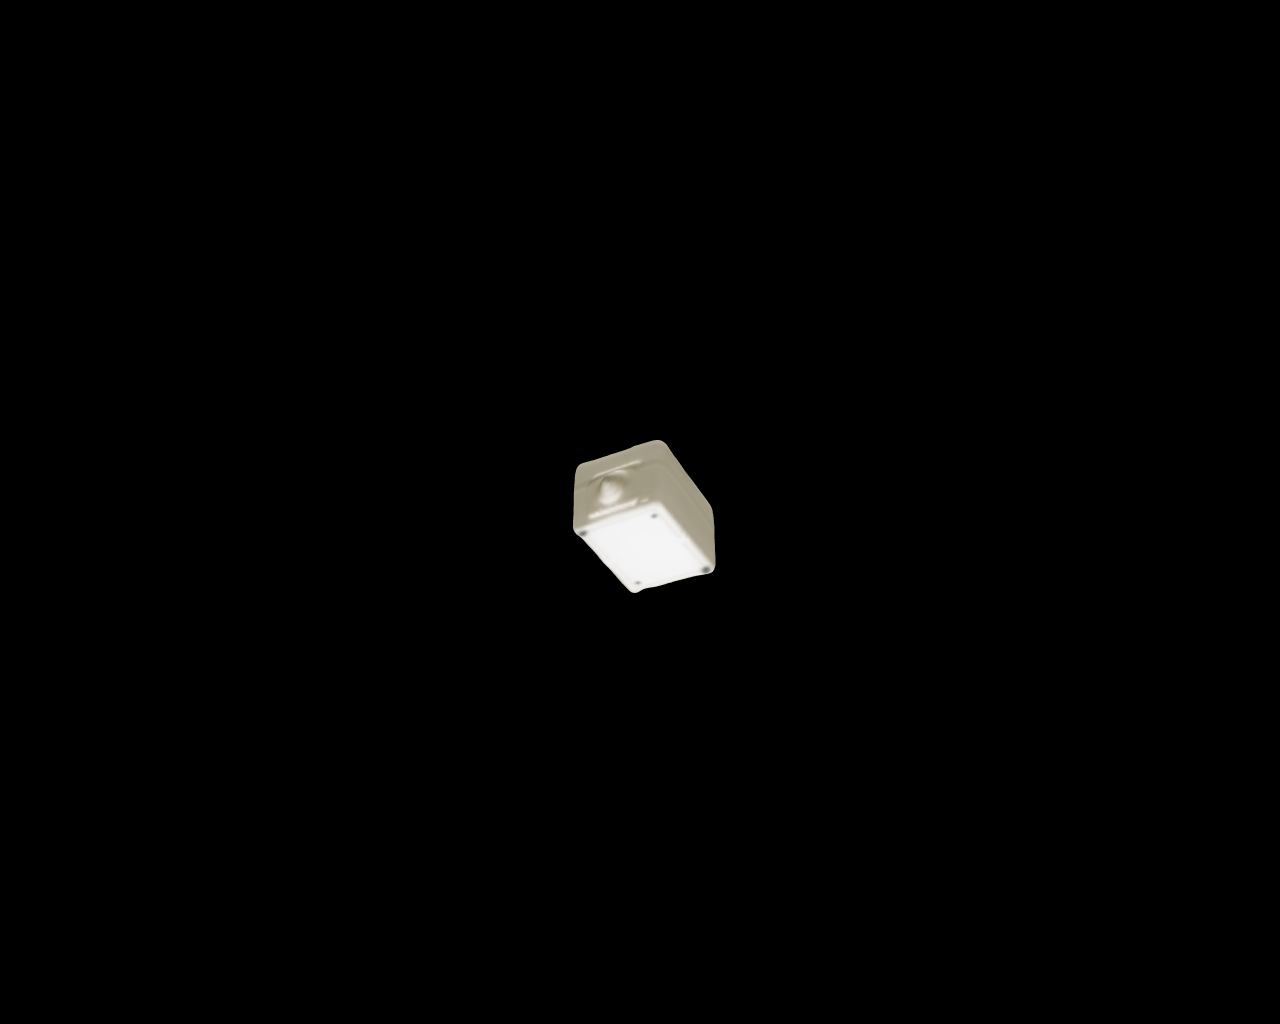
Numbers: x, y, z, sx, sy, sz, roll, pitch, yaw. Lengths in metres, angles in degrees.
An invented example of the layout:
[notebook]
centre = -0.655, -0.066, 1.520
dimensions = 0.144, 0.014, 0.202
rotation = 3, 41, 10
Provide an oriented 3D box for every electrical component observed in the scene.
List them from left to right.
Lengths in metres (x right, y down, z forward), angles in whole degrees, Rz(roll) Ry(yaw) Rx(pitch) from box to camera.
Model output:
[electrical component]
centre = 0.001, -0.003, 0.650
dimensions = 0.061, 0.061, 0.096
rotation = -17, -41, 21
